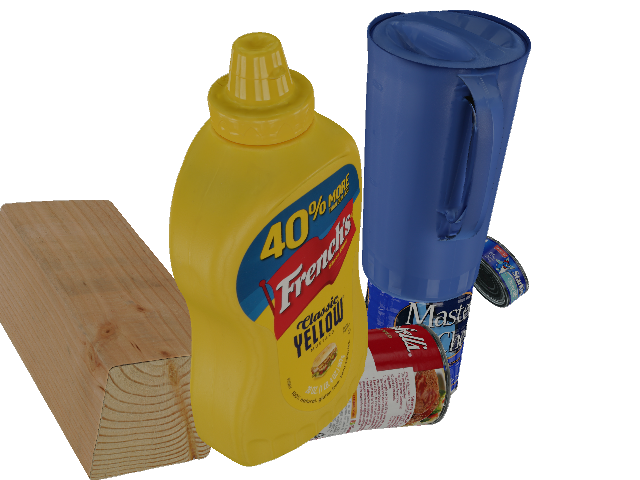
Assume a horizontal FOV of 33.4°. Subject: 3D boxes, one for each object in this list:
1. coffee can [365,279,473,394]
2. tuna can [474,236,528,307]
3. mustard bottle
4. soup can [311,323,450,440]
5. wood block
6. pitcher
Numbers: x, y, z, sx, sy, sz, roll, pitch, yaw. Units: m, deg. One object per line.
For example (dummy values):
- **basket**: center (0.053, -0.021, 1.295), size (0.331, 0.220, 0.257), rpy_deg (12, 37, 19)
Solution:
- **coffee can**: center (0.092, 0.070, 1.033), size (0.103, 0.140, 0.103), rpy_deg (6, 20, -2)
- **tuna can**: center (0.209, 0.038, 1.286), size (0.033, 0.086, 0.086), rpy_deg (-37, 11, -15)
- **mustard bottle**: center (-0.020, 0.002, 0.453), size (0.058, 0.192, 0.096), rpy_deg (26, 47, 32)
- **soup can**: center (0.024, 0.093, 0.696), size (0.102, 0.068, 0.069), rpy_deg (-4, 2, -24)
- **wood block**: center (-0.154, 0.059, 0.749), size (0.090, 0.091, 0.206), rpy_deg (-4, 32, -36)
- **pitcher**: center (0.100, -0.064, 0.916), size (0.145, 0.243, 0.149), rpy_deg (19, 36, 23)
